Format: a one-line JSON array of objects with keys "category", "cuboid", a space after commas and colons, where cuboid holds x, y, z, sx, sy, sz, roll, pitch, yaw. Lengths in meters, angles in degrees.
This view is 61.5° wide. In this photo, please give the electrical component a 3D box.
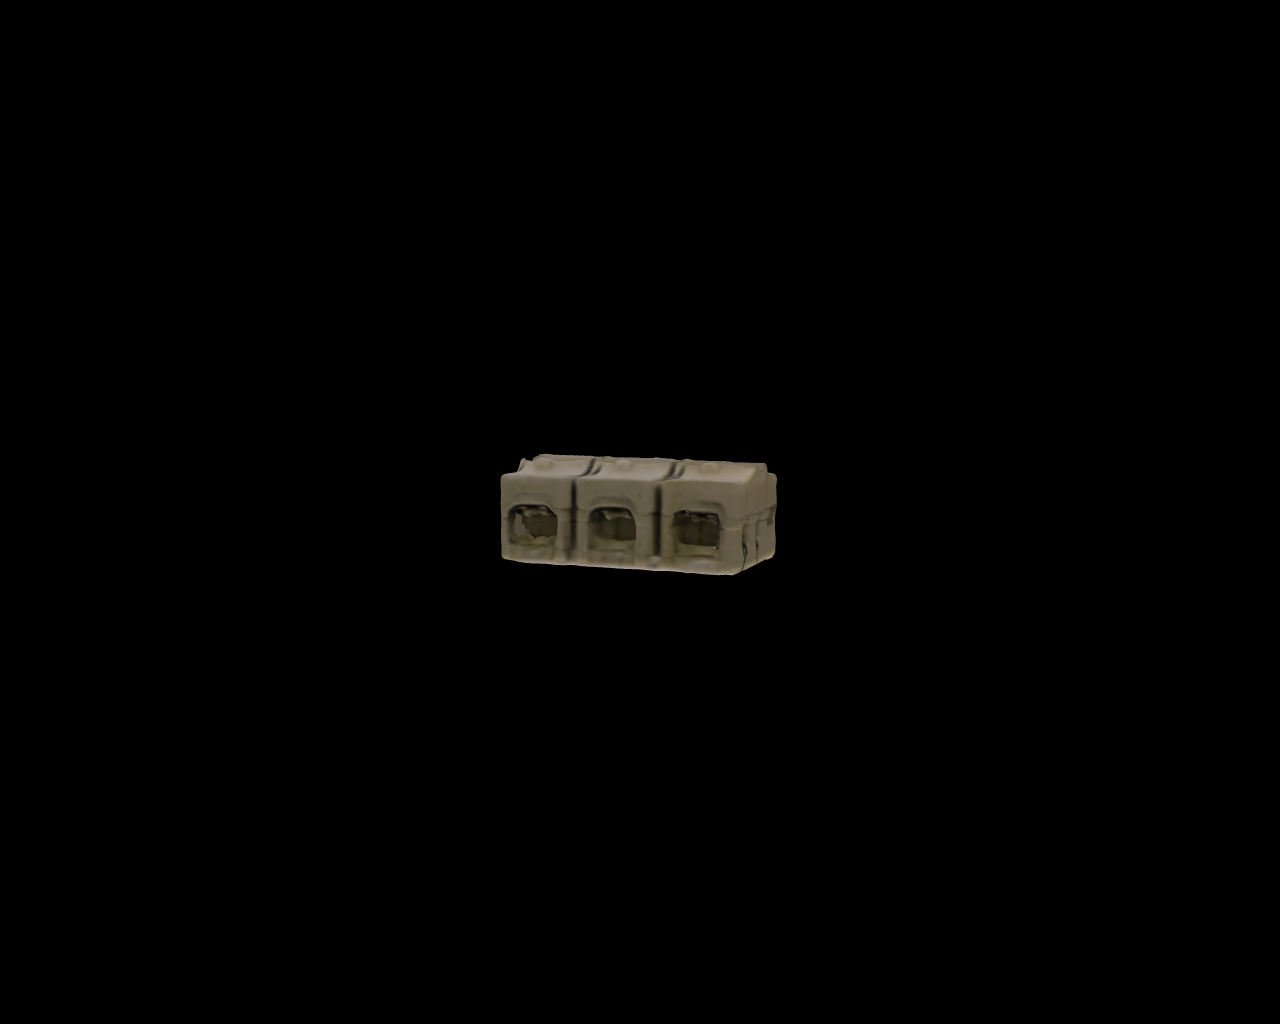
[{"category": "electrical component", "cuboid": [0.001, -0.003, 0.650, 0.150, 0.061, 0.089, 3, 8, 22]}]
